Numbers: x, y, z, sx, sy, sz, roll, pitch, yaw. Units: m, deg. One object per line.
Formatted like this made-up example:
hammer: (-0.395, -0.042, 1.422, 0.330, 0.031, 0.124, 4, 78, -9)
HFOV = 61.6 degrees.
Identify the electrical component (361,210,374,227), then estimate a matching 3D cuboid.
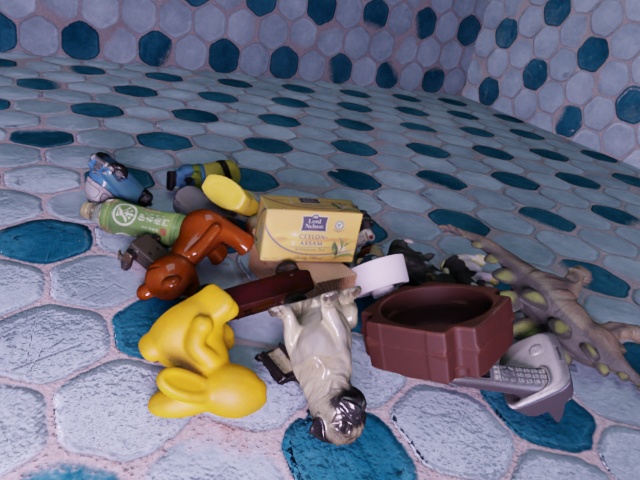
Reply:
electrical component: (0.098, -0.039, 1.257, 0.021, 0.063, 0.094, -1, 27, -22)

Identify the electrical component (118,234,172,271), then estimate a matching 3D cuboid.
electrical component: (-0.323, 0.024, 0.992, 0.078, 0.045, 0.102, 39, 29, -6)

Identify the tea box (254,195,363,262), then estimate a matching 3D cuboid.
tea box: (-0.022, -0.019, 0.925, 0.170, 0.098, 0.068, 1, 27, -18)

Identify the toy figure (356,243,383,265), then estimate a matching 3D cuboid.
toy figure: (0.104, 0.049, 1.091, 0.058, 0.064, 0.154, -12, 25, 15)

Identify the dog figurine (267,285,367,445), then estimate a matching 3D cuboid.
dog figurine: (0.017, 0.169, 0.742, 0.121, 0.190, 0.172, -18, -6, 26)

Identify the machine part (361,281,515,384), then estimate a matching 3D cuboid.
machine part: (0.182, 0.138, 0.838, 0.201, 0.087, 0.201, 3, 15, 40)

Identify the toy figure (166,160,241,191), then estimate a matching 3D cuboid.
toy figure: (-0.280, -0.151, 1.309, 0.180, 0.089, 0.082, -2, 35, -29)

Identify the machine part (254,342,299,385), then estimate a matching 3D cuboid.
machine part: (-0.021, 0.175, 0.807, 0.139, 0.039, 0.084, -12, 26, -36)

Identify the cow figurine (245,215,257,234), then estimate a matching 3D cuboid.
cow figurine: (-0.069, -0.026, 1.150, 0.195, 0.085, 0.127, -4, 23, -30)

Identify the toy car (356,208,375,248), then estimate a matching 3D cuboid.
toy car: (0.067, -0.024, 1.156, 0.073, 0.056, 0.202, -22, 19, 1)

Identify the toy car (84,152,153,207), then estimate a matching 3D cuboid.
toy car: (-0.434, -0.102, 1.126, 0.109, 0.161, 0.103, 32, 76, 25)

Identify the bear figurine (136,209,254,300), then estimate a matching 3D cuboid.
bear figurine: (-0.218, 0.042, 0.939, 0.131, 0.120, 0.196, 44, 43, -29)

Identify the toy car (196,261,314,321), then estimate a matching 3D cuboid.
toy car: (-0.108, 0.096, 0.862, 0.202, 0.053, 0.089, -16, 42, -6)

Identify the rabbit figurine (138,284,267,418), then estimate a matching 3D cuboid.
rabbit figurine: (-0.146, 0.163, 0.703, 0.173, 0.121, 0.162, 44, 40, 20)

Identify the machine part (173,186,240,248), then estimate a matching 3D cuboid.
machine part: (-0.241, -0.048, 1.130, 0.079, 0.079, 0.243, -11, 32, -38)

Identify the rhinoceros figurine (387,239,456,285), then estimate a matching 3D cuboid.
rhinoceros figurine: (0.200, 0.058, 1.090, 0.112, 0.073, 0.191, -8, 32, -32)

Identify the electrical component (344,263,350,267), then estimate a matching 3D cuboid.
electrical component: (-0.002, -0.003, 1.059, 0.058, 0.134, 0.115, -34, 46, -22)

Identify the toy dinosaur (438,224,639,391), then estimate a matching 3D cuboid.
toy dinosaur: (0.415, 0.114, 0.974, 0.198, 0.105, 0.472, -15, 49, -37)

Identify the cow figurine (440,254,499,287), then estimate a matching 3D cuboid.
cow figurine: (0.305, 0.086, 1.078, 0.098, 0.068, 0.167, 7, 26, -9)

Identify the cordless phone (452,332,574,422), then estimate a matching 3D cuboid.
cordless phone: (0.282, 0.198, 0.834, 0.184, 0.088, 0.147, 8, 26, 8)
